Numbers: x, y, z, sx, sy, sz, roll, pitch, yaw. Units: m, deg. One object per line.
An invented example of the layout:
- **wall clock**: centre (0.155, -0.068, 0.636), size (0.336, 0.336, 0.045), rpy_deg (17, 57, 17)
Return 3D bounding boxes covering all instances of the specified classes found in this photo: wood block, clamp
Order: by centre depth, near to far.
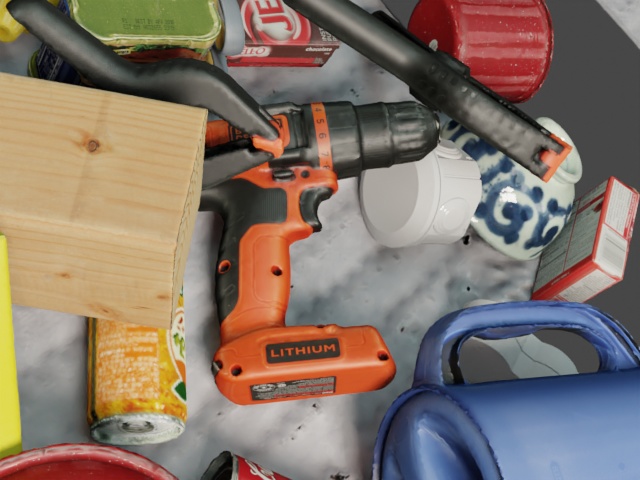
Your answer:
- **wood block**: centre (-0.170, -0.027, 0.555), size (0.206, 0.090, 0.090), rpy_deg (10, 57, -3)
- **clamp**: centre (-0.105, -0.080, 0.615), size (0.171, 0.120, 0.039), rpy_deg (0, 29, -2)
- **clamp**: centre (0.073, -0.111, 0.714), size (0.210, 0.036, 0.164), rpy_deg (41, 17, 25)

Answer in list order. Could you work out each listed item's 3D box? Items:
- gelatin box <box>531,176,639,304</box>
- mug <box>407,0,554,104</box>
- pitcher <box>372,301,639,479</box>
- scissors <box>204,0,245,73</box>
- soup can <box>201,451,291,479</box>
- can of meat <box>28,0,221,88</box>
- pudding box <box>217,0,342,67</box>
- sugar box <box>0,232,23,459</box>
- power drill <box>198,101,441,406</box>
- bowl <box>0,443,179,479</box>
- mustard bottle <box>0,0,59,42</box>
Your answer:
- **gelatin box**: centre (0.196, 0.005, 0.789), size (0.030, 0.073, 0.089), rpy_deg (32, 52, -11)
- **mug**: centre (0.115, -0.158, 0.834), size (0.081, 0.093, 0.117), rpy_deg (-4, 35, -26)
- **pitcher**: centre (0.160, 0.125, 0.617), size (0.242, 0.149, 0.145), rpy_deg (-5, 36, -28)
- **scissors**: centre (-0.089, -0.169, 0.752), size (0.016, 0.096, 0.202), rpy_deg (-6, 36, -20)
- **soup can**: centre (-0.019, 0.166, 0.582), size (0.102, 0.069, 0.068), rpy_deg (27, 54, -14)
- **can of meat**: centre (-0.123, -0.123, 0.674), size (0.101, 0.084, 0.057), rpy_deg (-6, 65, -33)
- **pudding box**: centre (-0.043, -0.181, 0.780), size (0.089, 0.039, 0.113), rpy_deg (-5, 67, -31)
- **sugar box**: centre (-0.186, 0.084, 0.485), size (0.093, 0.048, 0.176), rpy_deg (-13, 111, -34)
- **power drill**: centre (-0.004, 0.001, 0.656), size (0.184, 0.057, 0.187), rpy_deg (-8, 65, -1)
- **bowl**: centre (-0.113, 0.177, 0.482), size (0.161, 0.055, 0.162), rpy_deg (-4, 99, -23)
- **mustard bottle**: centre (-0.176, -0.204, 0.706), size (0.096, 0.058, 0.191), rpy_deg (27, 54, -19)
